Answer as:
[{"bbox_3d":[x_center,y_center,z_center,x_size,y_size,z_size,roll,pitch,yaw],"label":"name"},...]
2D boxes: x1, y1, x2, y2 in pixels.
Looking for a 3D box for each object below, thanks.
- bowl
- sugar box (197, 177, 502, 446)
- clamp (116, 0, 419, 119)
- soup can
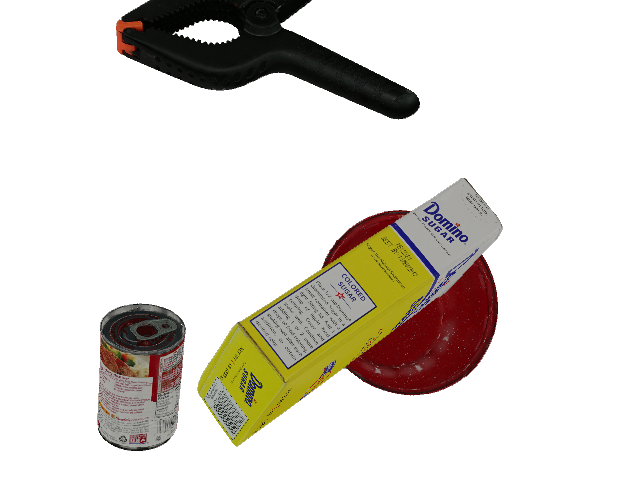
[{"bbox_3d":[0.064,0.057,0.896,0.162,0.162,0.055,0,6,20],"label":"bowl"},{"bbox_3d":[0.018,0.038,0.593,0.175,0.048,0.093,-30,-15,-32],"label":"sugar box"},{"bbox_3d":[-0.036,-0.143,0.754,0.209,0.164,0.036,-12,-27,-14],"label":"clamp"},{"bbox_3d":[-0.147,0.113,0.874,0.068,0.102,0.068,6,29,-4],"label":"soup can"}]
